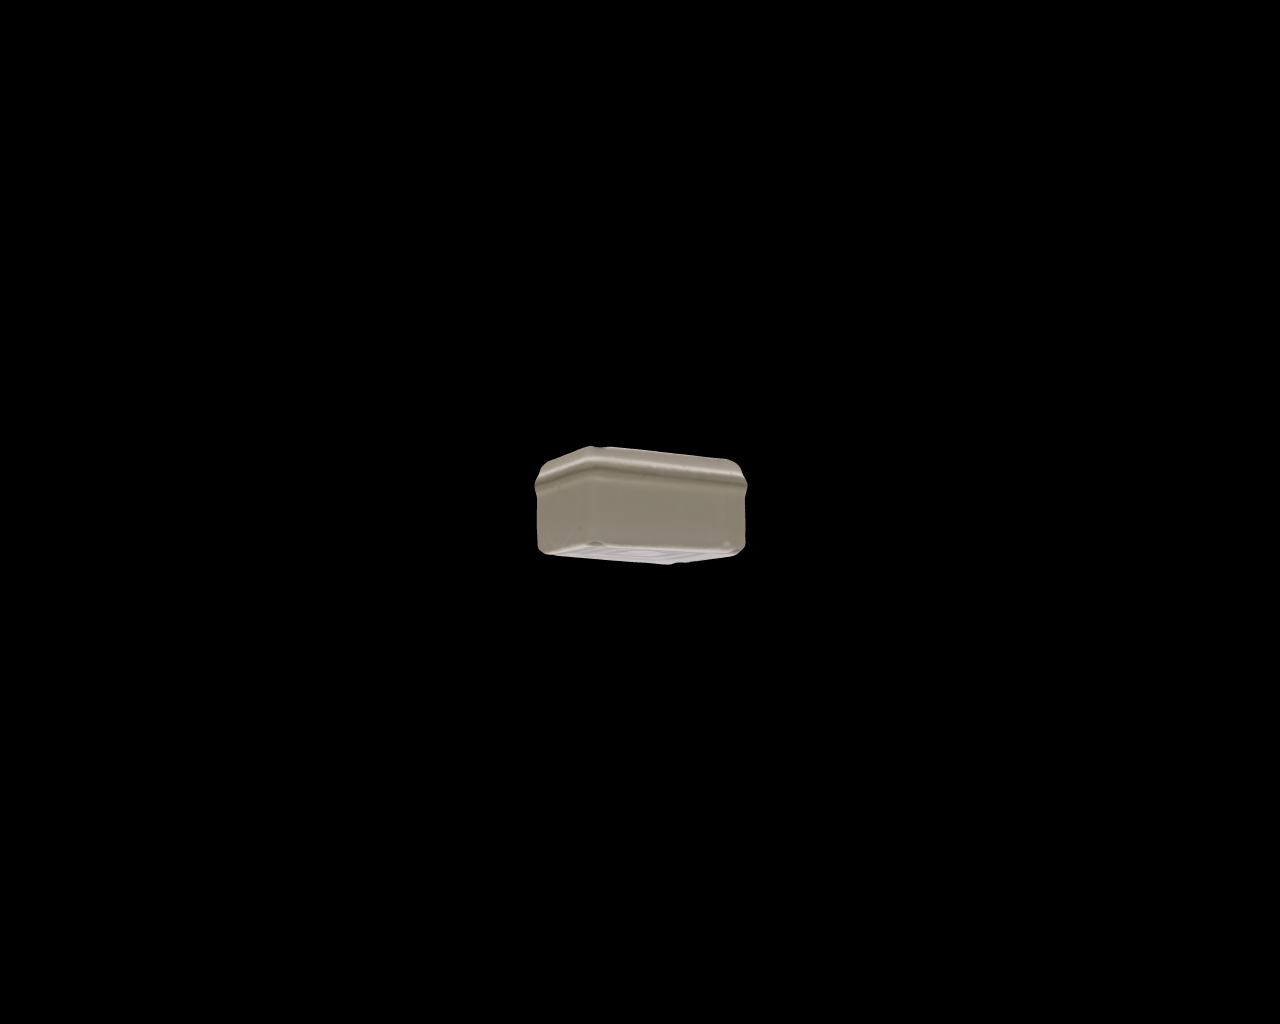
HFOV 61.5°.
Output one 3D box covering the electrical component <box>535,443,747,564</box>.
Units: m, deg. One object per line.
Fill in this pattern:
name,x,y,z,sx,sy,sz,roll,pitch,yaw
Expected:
electrical component,0.001,-0.003,0.650,0.113,0.057,0.078,5,-10,-32
